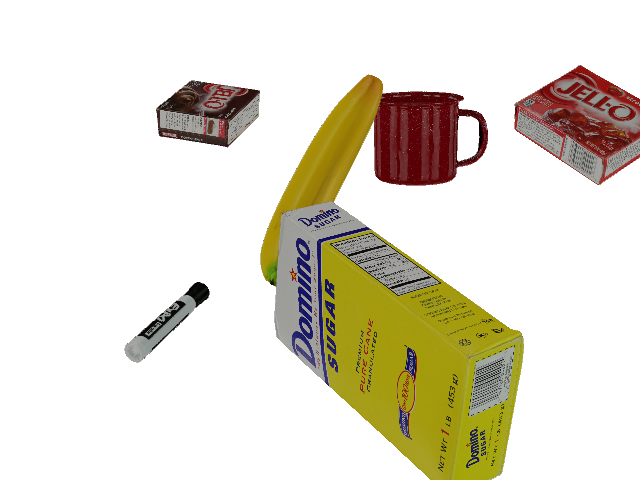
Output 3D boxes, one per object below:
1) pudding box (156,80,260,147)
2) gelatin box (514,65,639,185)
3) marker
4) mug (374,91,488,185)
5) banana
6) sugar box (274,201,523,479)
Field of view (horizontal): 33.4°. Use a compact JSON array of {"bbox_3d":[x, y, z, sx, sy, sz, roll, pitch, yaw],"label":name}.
[{"bbox_3d":[-0.130,-0.150,1.252,0.090,0.039,0.113,9,30,13],"label":"pudding box"},{"bbox_3d":[0.202,-0.089,0.802,0.073,0.030,0.089,-31,51,-24],"label":"gelatin box"},{"bbox_3d":[-0.135,0.071,0.959,0.020,0.020,0.121,0,25,27],"label":"marker"},{"bbox_3d":[0.106,-0.101,1.048,0.117,0.081,0.093,1,14,8],"label":"mug"},{"bbox_3d":[-0.002,-0.037,0.814,0.037,0.197,0.070,33,-27,-19],"label":"banana"},{"bbox_3d":[0.036,0.055,0.611,0.048,0.093,0.176,-16,33,-34],"label":"sugar box"}]
